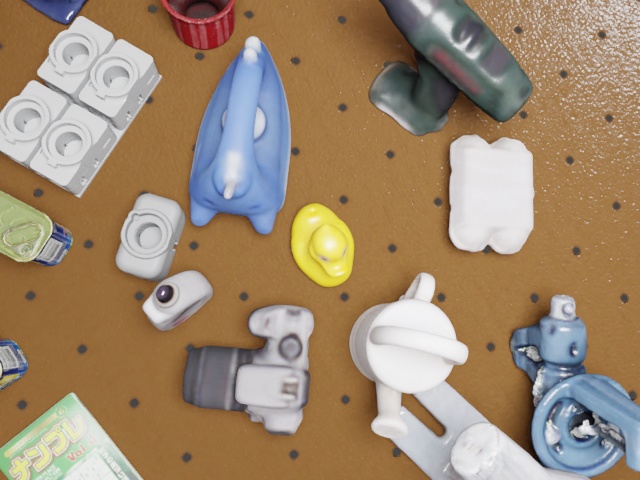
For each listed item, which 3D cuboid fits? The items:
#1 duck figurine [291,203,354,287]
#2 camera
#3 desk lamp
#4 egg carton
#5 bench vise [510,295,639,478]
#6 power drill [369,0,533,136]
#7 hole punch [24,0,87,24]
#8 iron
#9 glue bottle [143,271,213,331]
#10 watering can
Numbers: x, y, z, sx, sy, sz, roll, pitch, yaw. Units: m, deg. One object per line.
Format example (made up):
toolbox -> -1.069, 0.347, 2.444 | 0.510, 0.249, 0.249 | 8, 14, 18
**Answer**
duck figurine -> 0.006, 0.002, 0.683 | 0.077, 0.086, 0.104 | -19, 84, -9
camera -> -0.080, 0.141, 0.643 | 0.137, 0.100, 0.143 | 6, 80, -5
desk lamp -> 0.182, 0.249, 0.599 | 0.203, 0.213, 0.118 | 42, 79, 2
egg carton -> 0.214, -0.058, 0.724 | 0.107, 0.069, 0.150 | 3, 81, -6
bench vise -> 0.278, 0.169, 0.619 | 0.121, 0.219, 0.207 | -22, 84, -9
power drill -> 0.125, -0.208, 0.667 | 0.229, 0.208, 0.076 | 36, 79, 0
hole punch -> -0.333, -0.342, 0.697 | 0.108, 0.091, 0.101 | 32, 79, 0
iron -> -0.088, -0.144, 0.667 | 0.118, 0.141, 0.258 | 6, 80, -5
glue bottle -> -0.156, 0.063, 0.611 | 0.078, 0.173, 0.037 | -43, 87, -11
watering can -> 0.096, 0.122, 0.619 | 0.101, 0.194, 0.173 | -4, 81, -7
